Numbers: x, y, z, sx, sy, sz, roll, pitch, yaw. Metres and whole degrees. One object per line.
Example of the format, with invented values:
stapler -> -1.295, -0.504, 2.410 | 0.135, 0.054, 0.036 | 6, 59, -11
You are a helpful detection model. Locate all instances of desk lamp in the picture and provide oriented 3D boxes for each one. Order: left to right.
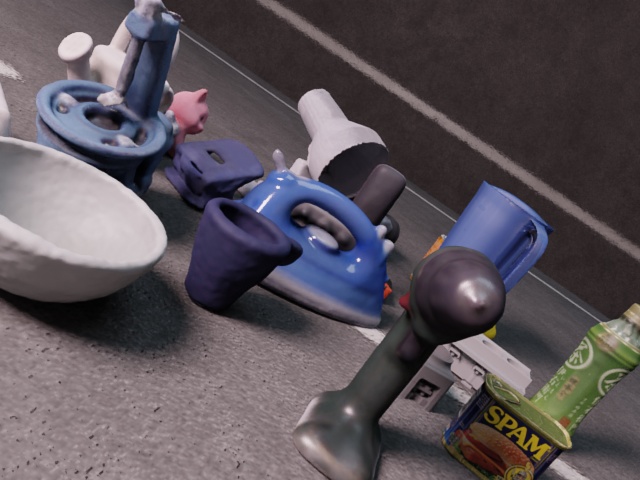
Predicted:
desk lamp -> -0.016, -0.120, 0.904 | 0.118, 0.213, 0.202 | 16, 24, -49

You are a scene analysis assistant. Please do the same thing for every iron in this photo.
iron -> 0.007, 0.003, 0.719 | 0.259, 0.141, 0.118 | 29, 16, -20

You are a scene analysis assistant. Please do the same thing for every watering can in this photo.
watering can -> -0.246, -0.204, 0.723 | 0.101, 0.194, 0.173 | 34, 15, 1

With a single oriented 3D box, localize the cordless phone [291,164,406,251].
cordless phone -> 0.025, -0.045, 0.818 | 0.147, 0.185, 0.094 | 33, 15, -5

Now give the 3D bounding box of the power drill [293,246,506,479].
power drill -> 0.069, 0.091, 0.455 | 0.075, 0.208, 0.230 | 35, 15, 5

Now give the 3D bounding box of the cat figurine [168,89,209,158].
cat figurine -> -0.217, -0.187, 0.874 | 0.067, 0.117, 0.128 | 36, 15, 8

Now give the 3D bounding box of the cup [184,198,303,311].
cup -> -0.080, 0.023, 0.567 | 0.118, 0.095, 0.091 | 20, 21, -42

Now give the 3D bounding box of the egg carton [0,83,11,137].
egg carton -> -0.339, -0.119, 0.509 | 0.108, 0.069, 0.150 | 19, 22, -45

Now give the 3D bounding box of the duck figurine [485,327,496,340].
duck figurine -> 0.301, 0.132, 1.042 | 0.077, 0.086, 0.105 | 44, 18, 33

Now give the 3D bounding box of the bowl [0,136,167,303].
bowl -> -0.206, -0.005, 0.429 | 0.168, 0.074, 0.167 | 32, 15, -10

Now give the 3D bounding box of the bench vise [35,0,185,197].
bench vise -> -0.201, -0.144, 0.586 | 0.122, 0.219, 0.207 | 31, 16, -13

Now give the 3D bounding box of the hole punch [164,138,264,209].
hole punch -> -0.147, -0.097, 0.800 | 0.101, 0.091, 0.108 | 15, 24, -50

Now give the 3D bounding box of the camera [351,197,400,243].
camera -> 0.101, -0.033, 1.098 | 0.137, 0.100, 0.142 | 24, 19, -34
